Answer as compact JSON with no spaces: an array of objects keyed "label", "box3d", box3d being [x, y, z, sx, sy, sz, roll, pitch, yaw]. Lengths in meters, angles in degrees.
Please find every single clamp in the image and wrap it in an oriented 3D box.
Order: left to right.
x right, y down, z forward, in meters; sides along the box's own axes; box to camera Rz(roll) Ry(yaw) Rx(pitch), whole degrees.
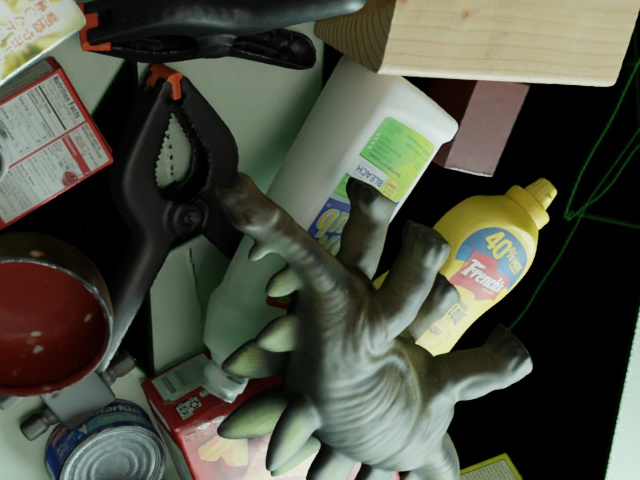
[{"label":"clamp","box3d":[-0.104,-0.013,0.723,0.164,0.036,0.210,-27,127,-27]},{"label":"clamp","box3d":[-0.063,-0.131,0.667,0.171,0.120,0.039,-4,74,-9]}]

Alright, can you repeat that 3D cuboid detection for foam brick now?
[{"label":"foam brick","box3d":[0.111,-0.094,0.800,0.051,0.053,0.078,9,112,-34]}]

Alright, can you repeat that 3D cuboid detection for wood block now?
[{"label":"wood block","box3d":[0.113,-0.165,0.738,0.205,0.091,0.090,-3,117,-30]}]

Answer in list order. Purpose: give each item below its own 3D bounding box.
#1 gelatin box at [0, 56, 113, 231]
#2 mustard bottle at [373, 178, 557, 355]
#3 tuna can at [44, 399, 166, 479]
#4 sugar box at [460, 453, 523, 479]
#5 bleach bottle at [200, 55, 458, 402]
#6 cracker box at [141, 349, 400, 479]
[{"label":"gelatin box","box3d":[-0.183,-0.060,0.658,0.089,0.030,0.073,-33,127,-10]},{"label":"mustard bottle","box3d":[0.118,0.021,0.867,0.191,0.058,0.096,-44,129,-3]},{"label":"tuna can","box3d":[-0.159,0.164,0.796,0.086,0.034,0.086,-14,123,-24]},{"label":"sugar box","box3d":[0.096,0.259,0.982,0.176,0.048,0.093,-11,142,-23]},{"label":"bleach bottle","box3d":[-0.005,0.001,0.751,0.102,0.068,0.251,28,92,-48]},{"label":"cracker box","box3d":[-0.028,0.167,0.851,0.164,0.072,0.213,-27,127,-17]}]
